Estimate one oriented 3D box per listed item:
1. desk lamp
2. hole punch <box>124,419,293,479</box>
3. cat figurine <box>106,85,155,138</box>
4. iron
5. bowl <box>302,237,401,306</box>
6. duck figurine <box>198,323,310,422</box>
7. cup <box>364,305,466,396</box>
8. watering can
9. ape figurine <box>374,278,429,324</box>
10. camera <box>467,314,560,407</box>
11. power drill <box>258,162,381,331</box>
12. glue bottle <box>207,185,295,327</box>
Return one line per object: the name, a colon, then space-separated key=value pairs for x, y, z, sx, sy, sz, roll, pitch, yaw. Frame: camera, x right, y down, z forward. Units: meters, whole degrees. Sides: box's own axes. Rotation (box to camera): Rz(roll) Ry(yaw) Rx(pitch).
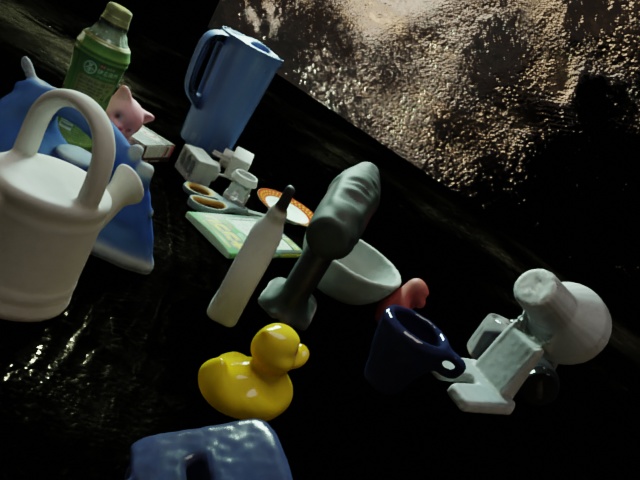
desk lamp: x=0.294 y=0.142 z=0.817 sx=0.204 sy=0.213 sz=0.117 roll=15 pitch=24 yaw=-40
hole punch: x=-0.075 y=0.170 z=0.359 sx=0.101 sy=0.091 sz=0.108 roll=20 pitch=21 yaw=-30
cat figurine: x=-0.324 y=-0.187 z=0.863 sx=0.128 sy=0.117 sz=0.067 roll=26 pitch=18 yaw=-13
iron: x=-0.268 y=-0.087 z=0.648 sx=0.258 sy=0.141 sz=0.119 roll=33 pitch=18 yaw=5
bowl: x=0.037 y=0.049 z=0.880 sx=0.168 sy=0.074 sz=0.167 roll=28 pitch=18 yaw=-10
duck figurine: x=-0.056 y=0.116 z=0.539 sx=0.105 sy=0.086 sz=0.077 roll=15 pitch=24 yaw=-40
cup: x=0.108 y=0.149 z=0.698 sx=0.117 sy=0.095 sz=0.092 roll=34 pitch=18 yaw=9
watering can: x=-0.230 y=-0.038 z=0.494 sx=0.101 sy=0.194 sz=0.173 roll=30 pitch=18 yaw=-3
ape figurine: x=0.132 y=0.100 z=0.869 sx=0.076 sy=0.092 sz=0.078 roll=32 pitch=18 yaw=4
camera: x=0.330 y=0.192 z=0.925 sx=0.143 sy=0.100 sz=0.137 roll=30 pitch=18 yaw=-4
power drill: x=0.007 y=0.003 z=0.740 sx=0.075 sy=0.208 sz=0.230 roll=30 pitch=18 yaw=-1
glue bottle: x=-0.071 y=0.013 z=0.647 sx=0.037 sy=0.173 sz=0.078 roll=28 pitch=18 yaw=-8
